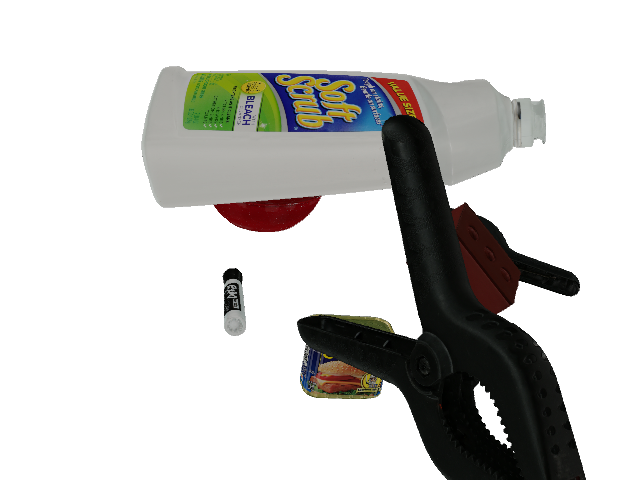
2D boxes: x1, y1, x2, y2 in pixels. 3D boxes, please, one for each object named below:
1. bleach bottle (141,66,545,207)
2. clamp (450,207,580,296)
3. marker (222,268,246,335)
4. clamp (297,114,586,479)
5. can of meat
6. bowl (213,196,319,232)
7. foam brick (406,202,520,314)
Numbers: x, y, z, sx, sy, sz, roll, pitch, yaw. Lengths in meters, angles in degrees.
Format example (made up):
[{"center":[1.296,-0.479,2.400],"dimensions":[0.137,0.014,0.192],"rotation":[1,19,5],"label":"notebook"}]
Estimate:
[{"center":[0.017,-0.074,0.693],"dimensions":[0.251,0.068,0.102],"rotation":[-3,42,8],"label":"bleach bottle"},{"center":[0.172,0.019,1.062],"dimensions":[0.120,0.039,0.171],"rotation":[-11,46,-23],"label":"clamp"},{"center":[-0.078,0.053,0.961],"dimensions":[0.020,0.020,0.121],"rotation":[0,19,-6],"label":"marker"},{"center":[0.065,0.049,0.533],"dimensions":[0.036,0.165,0.210],"rotation":[-10,42,-33],"label":"clamp"},{"center":[0.030,0.138,1.258],"dimensions":[0.102,0.084,0.057],"rotation":[4,24,-14],"label":"can of meat"},{"center":[-0.070,-0.054,1.312],"dimensions":[0.162,0.055,0.162],"rotation":[5,26,-2],"label":"bowl"},{"center":[0.114,0.022,0.847],"dimensions":[0.051,0.078,0.053],"rotation":[-33,15,30],"label":"foam brick"}]
